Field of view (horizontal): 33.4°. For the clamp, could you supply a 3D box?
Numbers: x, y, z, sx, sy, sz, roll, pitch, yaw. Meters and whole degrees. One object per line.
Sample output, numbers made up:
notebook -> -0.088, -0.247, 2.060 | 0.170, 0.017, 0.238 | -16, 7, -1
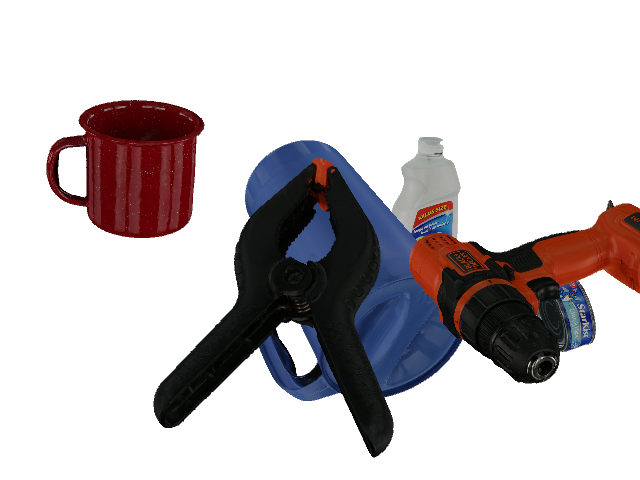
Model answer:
clamp -> -0.003, 0.035, 0.560 | 0.120, 0.171, 0.039 | 16, -28, 10

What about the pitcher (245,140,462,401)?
pitcher -> 0.011, 0.021, 0.952 | 0.149, 0.145, 0.243 | -5, 38, -24

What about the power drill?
power drill -> 0.178, 0.032, 0.779 | 0.187, 0.057, 0.184 | -10, 28, -16

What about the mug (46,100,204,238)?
mug -> -0.149, -0.053, 0.812 | 0.117, 0.081, 0.093 | -4, 28, -20

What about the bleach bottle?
bleach bottle -> 0.122, -0.004, 1.343 | 0.102, 0.251, 0.068 | -2, 17, -18

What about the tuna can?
tuna can -> 0.265, 0.078, 1.169 | 0.033, 0.086, 0.086 | -17, 3, -9
